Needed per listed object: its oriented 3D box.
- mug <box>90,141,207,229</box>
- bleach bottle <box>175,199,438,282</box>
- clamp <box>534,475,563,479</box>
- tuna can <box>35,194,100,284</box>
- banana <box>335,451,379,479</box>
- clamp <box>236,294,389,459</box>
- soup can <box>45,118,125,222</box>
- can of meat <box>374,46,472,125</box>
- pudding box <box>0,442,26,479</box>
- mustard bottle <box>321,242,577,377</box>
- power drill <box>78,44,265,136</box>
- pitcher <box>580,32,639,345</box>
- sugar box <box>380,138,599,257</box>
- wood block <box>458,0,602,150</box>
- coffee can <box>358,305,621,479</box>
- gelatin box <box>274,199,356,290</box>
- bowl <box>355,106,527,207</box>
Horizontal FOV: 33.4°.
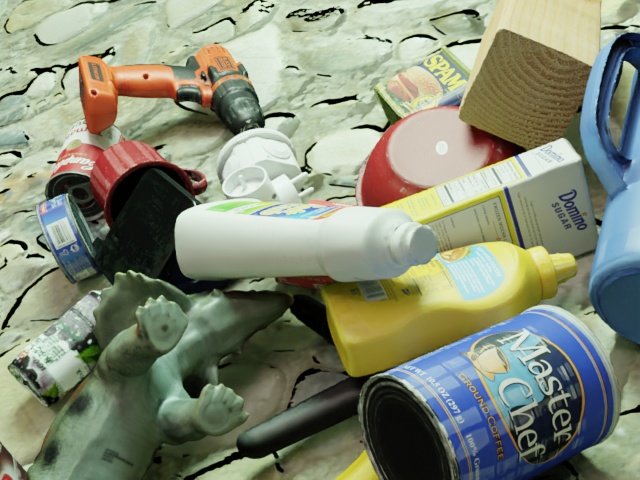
[{"bbox_3d":[-0.172,-0.053,1.080,0.117,0.093,0.082,-15,30,-22],"label":"mug"},{"bbox_3d":[-0.005,0.001,0.833,0.102,0.068,0.251,-10,7,-41],"label":"bleach bottle"},{"bbox_3d":[0.078,0.199,0.677,0.171,0.039,0.120,-19,2,11],"label":"clamp"},{"bbox_3d":[-0.246,-0.002,1.053,0.033,0.086,0.086,-25,39,-4],"label":"tuna can"},{"bbox_3d":[0.026,0.162,0.748,0.197,0.069,0.037,-35,21,-12],"label":"banana"},{"bbox_3d":[0.046,0.096,0.838,0.210,0.036,0.164,-7,41,16],"label":"clamp"},{"bbox_3d":[-0.252,-0.078,1.156,0.068,0.068,0.102,-11,40,14],"label":"soup can"},{"bbox_3d":[0.111,-0.135,1.054,0.084,0.057,0.102,-28,39,-2],"label":"can of meat"},{"bbox_3d":[-0.246,0.217,0.802,0.039,0.090,0.113,-20,39,5],"label":"pudding box"},{"bbox_3d":[0.101,0.043,0.807,0.191,0.058,0.096,-15,25,-4],"label":"mustard bottle"},{"bbox_3d":[-0.164,-0.157,1.165,0.187,0.057,0.184,-5,33,-18],"label":"power drill"},{"bbox_3d":[0.273,-0.044,0.808,0.149,0.145,0.242,6,50,27],"label":"pitcher"},{"bbox_3d":[0.132,-0.008,0.869,0.176,0.093,0.048,-21,34,1],"label":"sugar box"},{"bbox_3d":[0.193,-0.169,0.962,0.090,0.091,0.206,24,33,1],"label":"wood block"},{"bbox_3d":[0.111,0.113,0.703,0.140,0.103,0.103,-19,34,-28],"label":"coffee can"},{"bbox_3d":[0.007,0.006,0.966,0.073,0.030,0.089,8,49,31],"label":"gelatin box"},{"bbox_3d":[0.107,-0.065,0.935,0.162,0.055,0.162,-6,54,8],"label":"bowl"}]
